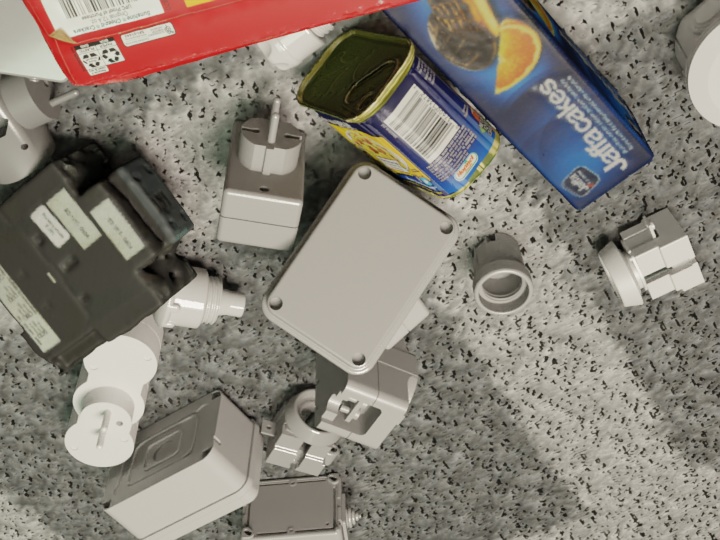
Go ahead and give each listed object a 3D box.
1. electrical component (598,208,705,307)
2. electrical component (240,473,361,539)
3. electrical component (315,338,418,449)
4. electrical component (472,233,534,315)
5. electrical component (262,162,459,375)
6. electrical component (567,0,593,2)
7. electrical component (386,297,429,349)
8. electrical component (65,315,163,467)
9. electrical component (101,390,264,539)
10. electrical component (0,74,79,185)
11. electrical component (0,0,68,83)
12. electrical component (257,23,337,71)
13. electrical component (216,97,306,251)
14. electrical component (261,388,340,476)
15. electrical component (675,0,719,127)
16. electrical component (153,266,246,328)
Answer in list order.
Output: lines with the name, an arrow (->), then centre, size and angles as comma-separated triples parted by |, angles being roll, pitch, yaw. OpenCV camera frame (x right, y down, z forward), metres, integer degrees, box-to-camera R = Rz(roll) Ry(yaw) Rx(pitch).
electrical component -> 0.197, -0.005, 0.736 | 0.055, 0.048, 0.066 | -26, 124, 9
electrical component -> -0.046, 0.213, 0.887 | 0.096, 0.061, 0.061 | -5, 128, 2
electrical component -> 0.004, 0.075, 0.765 | 0.056, 0.089, 0.050 | 23, 124, -18
electrical component -> 0.096, 0.002, 0.738 | 0.040, 0.046, 0.040 | -1, 128, -1
electrical component -> 0.000, 0.000, 0.659 | 0.078, 0.057, 0.113 | 34, 84, 1
electrical component -> 0.118, -0.182, 0.598 | 0.066, 0.048, 0.055 | 8, 119, -7
electrical component -> 0.022, 0.002, 0.730 | 0.077, 0.066, 0.047 | -41, 122, -5
electrical component -> -0.184, 0.097, 0.788 | 0.052, 0.073, 0.138 | 14, 126, -12
electrical component -> -0.135, 0.155, 0.831 | 0.113, 0.078, 0.057 | -29, 120, 20
electrical component -> -0.210, -0.101, 0.653 | 0.079, 0.043, 0.077 | -20, 125, 13
electrical component -> -0.198, -0.156, 0.593 | 0.100, 0.048, 0.099 | 8, 107, -7
electrical component -> -0.031, -0.146, 0.629 | 0.061, 0.035, 0.035 | -32, 122, 18
electrical component -> -0.057, -0.068, 0.657 | 0.047, 0.083, 0.075 | 9, 127, -8
electrical component -> -0.041, 0.124, 0.830 | 0.066, 0.048, 0.055 | 18, 132, -15
electrical component -> 0.230, -0.128, 0.638 | 0.080, 0.051, 0.080 | -1, 128, -1
electrical component -> -0.112, 0.020, 0.749 | 0.062, 0.048, 0.048 | 10, 127, -18
